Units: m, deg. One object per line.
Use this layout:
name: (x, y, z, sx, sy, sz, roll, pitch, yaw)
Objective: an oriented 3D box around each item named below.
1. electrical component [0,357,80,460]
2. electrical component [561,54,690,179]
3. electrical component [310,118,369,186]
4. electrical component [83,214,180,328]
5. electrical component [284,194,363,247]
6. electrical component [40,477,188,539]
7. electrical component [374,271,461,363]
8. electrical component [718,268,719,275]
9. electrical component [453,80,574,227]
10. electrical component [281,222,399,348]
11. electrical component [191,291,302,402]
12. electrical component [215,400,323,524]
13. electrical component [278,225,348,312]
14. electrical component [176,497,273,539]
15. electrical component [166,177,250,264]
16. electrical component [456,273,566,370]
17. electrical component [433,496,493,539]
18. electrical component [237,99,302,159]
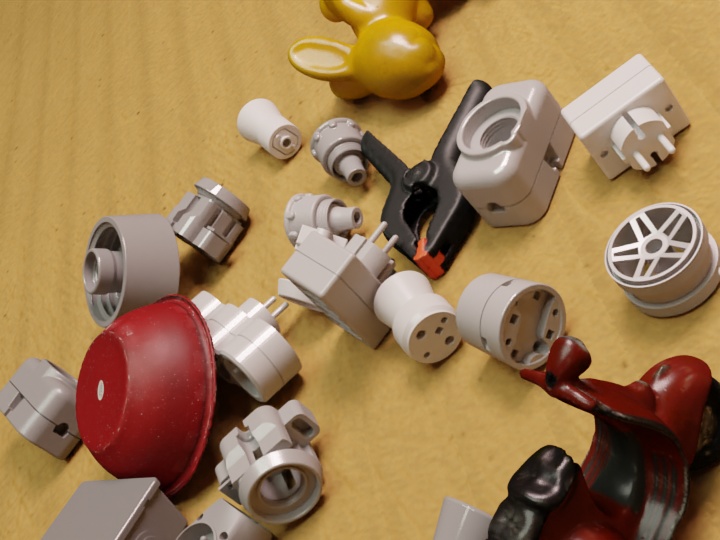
electrical component: (-0.278, 0.119, 0.959, 0.059, 0.054, 0.095, -53, 37, -9)
electrical component: (0.183, -0.092, 0.713, 0.066, 0.047, 0.076, -36, 38, 13)
electrical component: (-0.012, -0.096, 0.911, 0.048, 0.048, 0.062, -38, 44, 10)
electrical component: (-0.211, 0.002, 0.957, 0.108, 0.060, 0.108, -4, 85, 55)
electrical component: (-0.027, -0.040, 0.874, 0.062, 0.048, 0.048, -3, 54, 34)
electrical component: (-0.184, 0.201, 0.781, 0.100, 0.048, 0.099, -11, 34, 38)
electrical component: (0.040, 0.032, 0.738, 0.045, 0.045, 0.055, -44, 37, 3)
electrical component: (0.247, 0.017, 0.548, 0.100, 0.048, 0.099, -34, 38, 17)
electrical component: (0.108, -0.087, 0.771, 0.054, 0.059, 0.095, -2, 55, 43)
electrical component: (0.000, 0.000, 0.769, 0.047, 0.083, 0.075, 31, 79, 40)
electrical component: (-0.088, 0.047, 0.844, 0.074, 0.052, 0.138, -42, 34, -20)
electrical component: (-0.058, 0.134, 0.729, 0.078, 0.058, 0.057, -42, 34, 5)
electrical component: (-0.035, 0.001, 0.832, 0.048, 0.066, 0.055, 19, 82, 4)
electrical component: (-0.087, 0.200, 0.705, 0.079, 0.044, 0.077, 19, 70, 51)
electrical component: (-0.137, -0.046, 0.975, 0.057, 0.058, 0.078, -55, 37, -7)
electrical component: (0.094, 0.031, 0.681, 0.055, 0.055, 0.047, -54, 34, -11)
electrical component: (0.054, 0.166, 0.604, 0.044, 0.044, 0.065, 12, 70, 49)
electrical component: (-0.083, -0.131, 1.016, 0.044, 0.044, 0.065, -47, 41, -1)
